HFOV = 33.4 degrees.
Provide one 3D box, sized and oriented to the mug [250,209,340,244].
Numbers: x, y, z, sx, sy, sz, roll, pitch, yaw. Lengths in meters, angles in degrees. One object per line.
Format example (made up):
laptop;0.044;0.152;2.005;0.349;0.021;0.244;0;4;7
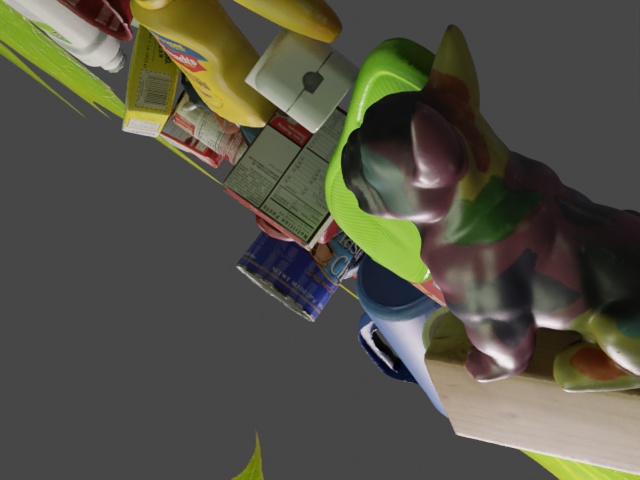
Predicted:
mug;-0.016;-0.042;1.042;0.081;0.117;0.093;30;138;9

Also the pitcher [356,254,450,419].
pitcher;0.123;0.091;1.133;0.145;0.149;0.242;45;177;43

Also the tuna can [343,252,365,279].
tuna can;0.018;0.001;1.229;0.086;0.086;0.034;35;170;11

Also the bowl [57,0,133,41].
bowl;-0.206;-0.238;0.887;0.162;0.055;0.162;35;172;5

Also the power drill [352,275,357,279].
power drill;0.078;0.049;1.359;0.187;0.057;0.185;39;172;-22

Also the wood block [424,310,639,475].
wood block;0.187;0.090;0.701;0.206;0.090;0.090;6;137;34

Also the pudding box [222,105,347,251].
pudding box;-0.013;-0.062;0.884;0.090;0.113;0.039;36;177;5

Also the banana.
banana;-0.071;-0.187;0.698;0.198;0.037;0.069;34;-168;26

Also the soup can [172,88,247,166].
soup can;-0.087;-0.115;1.055;0.102;0.068;0.068;36;172;6

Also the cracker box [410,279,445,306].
cracker box;0.174;0.046;0.876;0.164;0.072;0.214;35;171;-3

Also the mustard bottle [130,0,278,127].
mustard bottle;-0.099;-0.165;0.851;0.096;0.058;0.191;37;173;30

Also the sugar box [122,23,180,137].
sugar box;-0.163;-0.157;1.038;0.048;0.093;0.176;10;178;-9

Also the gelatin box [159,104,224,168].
gelatin box;-0.120;-0.124;1.129;0.089;0.073;0.030;28;170;41

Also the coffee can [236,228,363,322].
coffee can;-0.007;0.001;1.137;0.103;0.140;0.103;35;173;5

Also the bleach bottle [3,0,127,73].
bleach bottle;-0.301;-0.262;1.142;0.103;0.068;0.250;31;173;41
